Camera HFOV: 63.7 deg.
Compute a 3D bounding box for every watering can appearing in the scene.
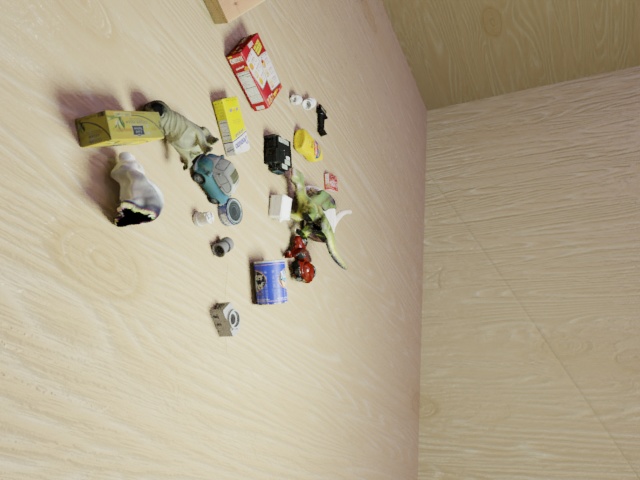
[{"bbox_3d":[0.027,-0.090,2.094,0.103,0.228,0.344,-16,-27,37],"label":"watering can"}]

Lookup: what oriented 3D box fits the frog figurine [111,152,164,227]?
[{"bbox_3d":[-0.422,-0.122,1.197,0.123,0.162,0.135,-1,-25,-8],"label":"frog figurine"}]

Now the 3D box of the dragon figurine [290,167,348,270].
[{"bbox_3d":[0.006,-0.098,1.944,0.121,0.406,0.248,-25,22,42],"label":"dragon figurine"}]
